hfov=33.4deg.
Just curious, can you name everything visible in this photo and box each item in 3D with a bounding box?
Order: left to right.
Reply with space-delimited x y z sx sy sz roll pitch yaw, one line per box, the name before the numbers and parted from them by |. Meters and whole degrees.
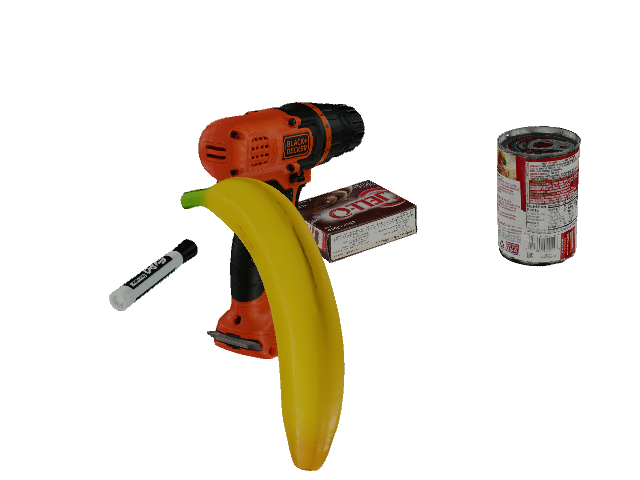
marker | -0.151 0.030 0.985 0.020 0.020 0.120 0 24 30
banana | -0.022 0.032 0.618 0.037 0.198 0.070 3 -39 -41
power drill | -0.026 -0.013 0.833 0.057 0.188 0.184 10 16 34
pudding box | 0.032 -0.022 1.128 0.113 0.039 0.090 -21 29 -25
soup can | 0.184 -0.037 0.902 0.068 0.102 0.068 -4 25 2
